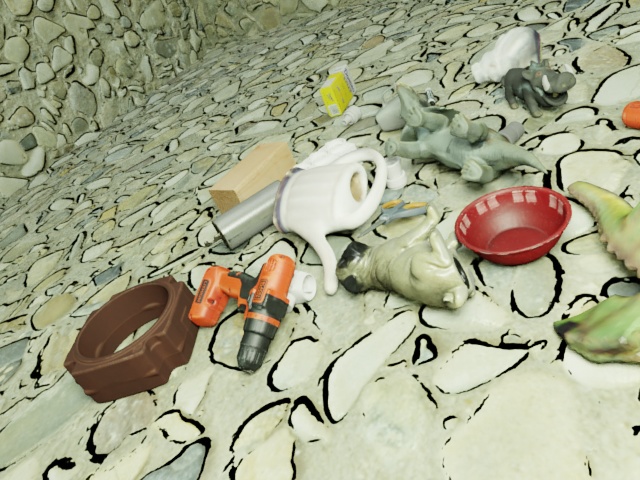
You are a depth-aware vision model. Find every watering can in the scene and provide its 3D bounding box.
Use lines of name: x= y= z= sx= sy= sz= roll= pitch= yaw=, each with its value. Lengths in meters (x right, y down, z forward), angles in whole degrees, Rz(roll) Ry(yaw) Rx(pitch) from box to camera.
watering can: x=0.003 y=-0.049 z=0.968 sx=0.224 sy=0.102 sz=0.355 roll=-3 pitch=47 yaw=35

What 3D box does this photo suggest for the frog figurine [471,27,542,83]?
frog figurine: x=0.446 y=-0.444 z=1.240 sx=0.159 sy=0.120 sz=0.140 roll=-2 pitch=56 yaw=16

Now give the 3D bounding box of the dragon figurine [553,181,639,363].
dragon figurine: x=0.368 y=0.036 z=0.589 sx=0.244 sy=0.121 sz=0.413 roll=-37 pitch=20 yaw=-6
